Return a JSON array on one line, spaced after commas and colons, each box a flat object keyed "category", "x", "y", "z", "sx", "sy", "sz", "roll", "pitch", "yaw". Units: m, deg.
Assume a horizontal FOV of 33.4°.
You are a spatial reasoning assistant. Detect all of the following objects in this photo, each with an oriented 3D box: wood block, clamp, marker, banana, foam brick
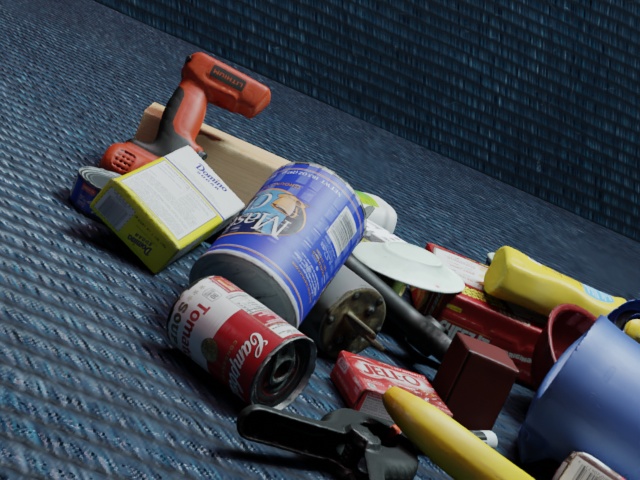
[{"category": "wood block", "x": -0.127, "y": -0.080, "z": 1.291, "sx": 0.206, "sy": 0.091, "sz": 0.090, "roll": 23, "pitch": 13, "yaw": -6}, {"category": "clamp", "x": 0.014, "y": 0.146, "z": 0.752, "sx": 0.120, "sy": 0.039, "sz": 0.171, "roll": 38, "pitch": 10, "yaw": 14}, {"category": "marker", "x": 0.105, "y": 0.167, "z": 0.886, "sx": 0.120, "sy": 0.020, "sz": 0.020, "roll": 11, "pitch": 18, "yaw": -45}, {"category": "banana", "x": 0.128, "y": 0.177, "z": 0.798, "sx": 0.197, "sy": 0.037, "sz": 0.070, "roll": 37, "pitch": -4, "yaw": -16}, {"category": "clamp", "x": 0.102, "y": 0.091, "z": 1.079, "sx": 0.210, "sy": 0.036, "sz": 0.164, "roll": 40, "pitch": 0, "yaw": 34}, {"category": "foam brick", "x": 0.134, "y": 0.131, "z": 0.951, "sx": 0.051, "sy": 0.078, "sz": 0.053, "roll": 21, "pitch": 13, "yaw": -10}]

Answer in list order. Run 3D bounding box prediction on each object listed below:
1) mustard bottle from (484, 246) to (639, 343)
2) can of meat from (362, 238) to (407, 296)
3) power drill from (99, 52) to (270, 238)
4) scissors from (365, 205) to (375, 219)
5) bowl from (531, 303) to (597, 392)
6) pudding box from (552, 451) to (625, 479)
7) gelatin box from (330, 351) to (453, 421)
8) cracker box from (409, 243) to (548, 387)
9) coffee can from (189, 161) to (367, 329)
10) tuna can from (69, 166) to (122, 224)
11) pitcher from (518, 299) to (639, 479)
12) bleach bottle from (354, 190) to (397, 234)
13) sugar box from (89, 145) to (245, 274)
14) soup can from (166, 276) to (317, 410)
[{"category": "mustard bottle", "x": 0.280, "y": 0.071, "z": 1.188, "sx": 0.191, "sy": 0.058, "sz": 0.096, "roll": 24, "pitch": 4, "yaw": -2}, {"category": "can of meat", "x": 0.044, "y": 0.031, "z": 1.240, "sx": 0.084, "sy": 0.057, "sz": 0.101, "roll": 31, "pitch": 14, "yaw": 34}, {"category": "power drill", "x": -0.129, "y": -0.104, "z": 1.200, "sx": 0.184, "sy": 0.187, "sz": 0.057, "roll": 29, "pitch": -22, "yaw": -4}, {"category": "scissors", "x": -0.008, "y": 0.001, "z": 1.188, "sx": 0.096, "sy": 0.016, "sz": 0.201, "roll": 15, "pitch": 35, "yaw": 10}, {"category": "bowl", "x": 0.266, "y": 0.148, "z": 1.091, "sx": 0.162, "sy": 0.055, "sz": 0.162, "roll": 30, "pitch": 40, "yaw": -29}, {"category": "pudding box", "x": 0.238, "y": 0.212, "z": 0.840, "sx": 0.113, "sy": 0.039, "sz": 0.090, "roll": 36, "pitch": -4, "yaw": 14}, {"category": "gelatin box", "x": 0.060, "y": 0.132, "z": 0.916, "sx": 0.089, "sy": 0.030, "sz": 0.073, "roll": 20, "pitch": 13, "yaw": -21}, {"category": "cracker box", "x": 0.197, "y": 0.087, "z": 1.262, "sx": 0.164, "sy": 0.072, "sz": 0.213, "roll": 23, "pitch": 14, "yaw": -5}, {"category": "coffee can", "x": -0.034, "y": 0.011, "z": 0.929, "sx": 0.103, "sy": 0.103, "sz": 0.140, "roll": 27, "pitch": 47, "yaw": 11}, {"category": "tuna can", "x": -0.215, "y": -0.043, "z": 1.104, "sx": 0.086, "sy": 0.034, "sz": 0.086, "roll": 24, "pitch": 13, "yaw": -6}, {"category": "pitcher", "x": 0.308, "y": 0.175, "z": 0.924, "sx": 0.243, "sy": 0.149, "sz": 0.144, "roll": 35, "pitch": 33, "yaw": 14}, {"category": "bleach bottle", "x": -0.026, "y": -0.053, "z": 1.439, "sx": 0.250, "sy": 0.068, "sz": 0.103, "roll": 16, "pitch": 15, "yaw": -26}, {"category": "sugar box", "x": -0.147, "y": -0.034, "z": 1.065, "sx": 0.093, "sy": 0.048, "sz": 0.176, "roll": 47, "pitch": 20, "yaw": 1}, {"category": "soup can", "x": -0.061, "y": 0.079, "z": 0.820, "sx": 0.102, "sy": 0.068, "sz": 0.068, "roll": 33, "pitch": 15, "yaw": 33}]
